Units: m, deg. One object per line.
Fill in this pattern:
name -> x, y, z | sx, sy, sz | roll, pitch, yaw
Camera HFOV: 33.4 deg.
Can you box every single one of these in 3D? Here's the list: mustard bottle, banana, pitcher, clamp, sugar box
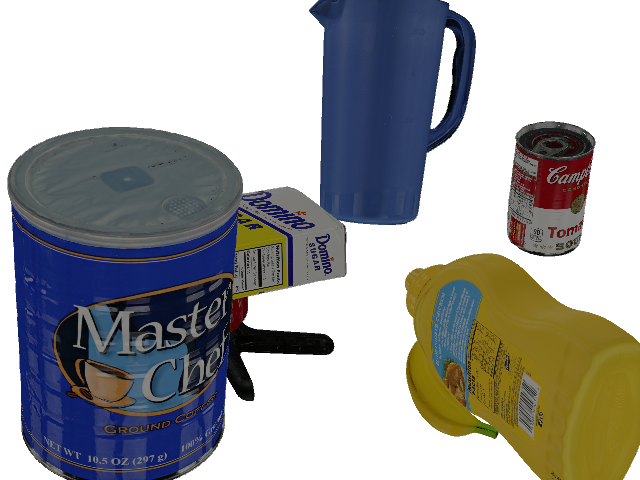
mustard bottle -> 0.105, 0.061, 0.624 | 0.058, 0.096, 0.192 | -12, 27, -25
banana -> 0.126, 0.154, 1.144 | 0.069, 0.037, 0.198 | 10, 25, -18
pitcher -> 0.071, -0.143, 1.148 | 0.149, 0.243, 0.144 | 8, 10, 25
clamp -> -0.111, 0.126, 1.263 | 0.210, 0.036, 0.164 | 14, 23, 26
sugar box -> -0.080, 0.006, 0.722 | 0.176, 0.048, 0.093 | -14, 26, -23

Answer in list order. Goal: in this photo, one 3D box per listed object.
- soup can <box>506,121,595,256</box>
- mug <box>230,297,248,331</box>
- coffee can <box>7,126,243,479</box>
soup can -> 0.203, -0.045, 0.950 | 0.068, 0.102, 0.068 | 0, 32, 0
mug -> -0.103, 0.041, 0.986 | 0.093, 0.081, 0.117 | -18, 35, -27
coffee can -> -0.092, 0.031, 0.507 | 0.102, 0.140, 0.103 | 5, 31, -3
